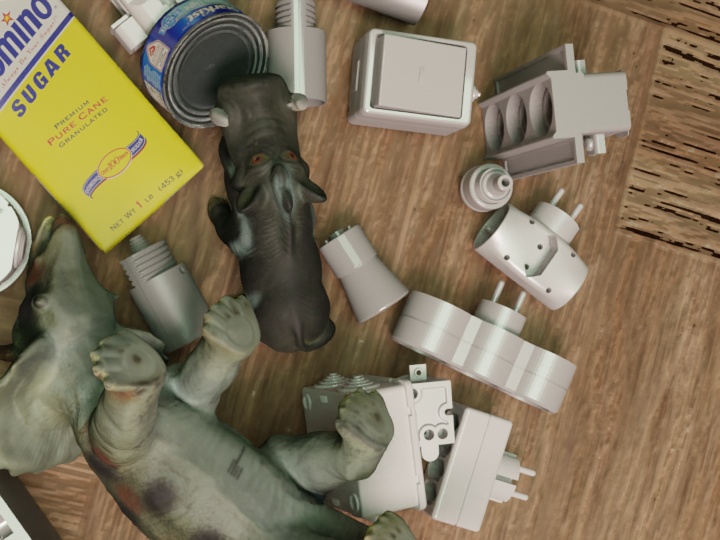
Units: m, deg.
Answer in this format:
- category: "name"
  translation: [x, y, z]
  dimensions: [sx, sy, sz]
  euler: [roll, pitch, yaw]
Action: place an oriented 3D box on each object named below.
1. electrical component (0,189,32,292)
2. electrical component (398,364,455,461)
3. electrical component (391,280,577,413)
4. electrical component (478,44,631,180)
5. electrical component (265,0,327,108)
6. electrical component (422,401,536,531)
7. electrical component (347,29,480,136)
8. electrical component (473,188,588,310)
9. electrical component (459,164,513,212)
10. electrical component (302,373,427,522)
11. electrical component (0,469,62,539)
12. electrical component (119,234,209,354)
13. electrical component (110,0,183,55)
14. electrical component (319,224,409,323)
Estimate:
- category: "electrical component"
  translation: [-0.261, -0.020, 0.714]
  dimensions: [0.080, 0.051, 0.080]
  euler: [0, 89, -13]
- category: "electrical component"
  translation: [0.041, 0.101, 0.778]
  dimensions: [0.048, 0.055, 0.066]
  euler: [-4, 90, -13]
- category: "electrical component"
  translation: [0.099, 0.045, 0.793]
  dimensions: [0.138, 0.052, 0.073]
  euler: [26, 84, -11]
- category: "electrical component"
  translation: [0.138, -0.110, 0.768]
  dimensions: [0.063, 0.121, 0.078]
  euler: [-6, 91, -15]
- category: "electrical component"
  translation: [-0.046, -0.159, 0.768]
  dimensions: [0.043, 0.043, 0.081]
  euler: [-1, 89, -13]
- category: "electrical component"
  translation: [0.093, 0.149, 0.793]
  dimensions: [0.076, 0.047, 0.083]
  euler: [19, 85, -12]
- category: "electrical component"
  translation: [0.044, -0.135, 0.779]
  dimensions: [0.096, 0.061, 0.061]
  euler: [5, 88, -12]
- category: "electrical component"
  translation: [0.138, -0.024, 0.807]
  dimensions: [0.077, 0.043, 0.079]
  euler: [37, 81, -9]
- category: "electrical component"
  translation: [0.096, -0.061, 0.789]
  dimensions: [0.035, 0.061, 0.035]
  euler: [0, 89, -12]
- category: "electrical component"
  translation: [0.000, 0.121, 0.748]
  dimensions: [0.048, 0.100, 0.099]
  euler: [-7, 91, -25]
- category: "electrical component"
  translation: [-0.245, 0.169, 0.696]
  dimensions: [0.062, 0.089, 0.150]
  euler: [-34, 96, -11]
- category: "electrical component"
  translation: [-0.137, 0.013, 0.746]
  dimensions: [0.043, 0.043, 0.081]
  euler: [-29, 95, -11]
- category: "electrical component"
  translation: [-0.146, -0.195, 0.739]
  dimensions: [0.078, 0.058, 0.057]
  euler: [-41, 101, -10]
- category: "electrical component"
  translation: [0.000, 0.000, 0.778]
  dimensions: [0.044, 0.044, 0.065]
  euler: [-33, 91, -11]
